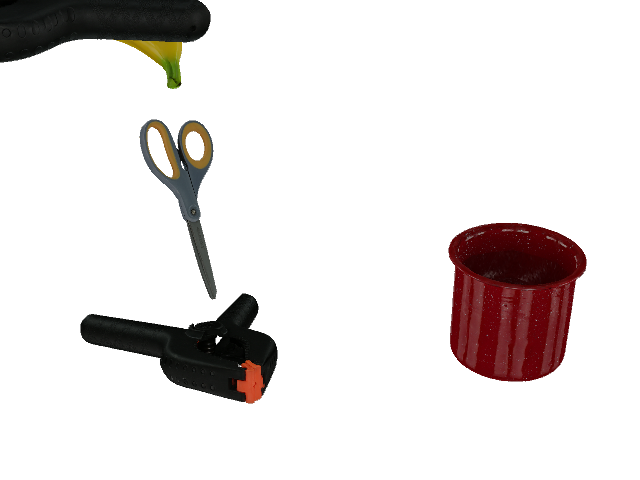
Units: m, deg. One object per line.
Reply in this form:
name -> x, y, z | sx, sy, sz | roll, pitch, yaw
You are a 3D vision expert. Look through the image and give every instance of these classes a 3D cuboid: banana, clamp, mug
banana -> -0.187, -0.173, 0.852 | 0.198, 0.069, 0.037 | 15, -38, 18
clamp -> -0.088, 0.085, 0.890 | 0.164, 0.036, 0.210 | -10, 16, -32
clamp -> -0.163, -0.139, 0.622 | 0.171, 0.039, 0.120 | -11, 31, -29
mug -> 0.130, 0.039, 0.754 | 0.093, 0.081, 0.117 | -7, 29, -14

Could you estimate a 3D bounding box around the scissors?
scissors -> -0.131, -0.045, 1.168 | 0.096, 0.202, 0.016 | -35, 13, -39
